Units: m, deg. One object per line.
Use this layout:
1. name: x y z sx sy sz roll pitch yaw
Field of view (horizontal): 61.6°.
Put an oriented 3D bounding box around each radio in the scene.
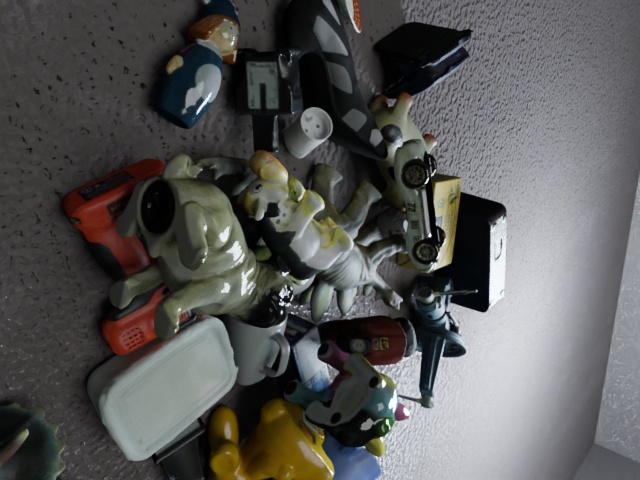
1. radio: 0.297 0.025 1.072 0.073 0.131 0.229 -32 125 -35

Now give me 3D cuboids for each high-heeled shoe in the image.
1. high-heeled shoe: 0.035 -0.217 0.725 0.248 0.086 0.145 30 81 -44

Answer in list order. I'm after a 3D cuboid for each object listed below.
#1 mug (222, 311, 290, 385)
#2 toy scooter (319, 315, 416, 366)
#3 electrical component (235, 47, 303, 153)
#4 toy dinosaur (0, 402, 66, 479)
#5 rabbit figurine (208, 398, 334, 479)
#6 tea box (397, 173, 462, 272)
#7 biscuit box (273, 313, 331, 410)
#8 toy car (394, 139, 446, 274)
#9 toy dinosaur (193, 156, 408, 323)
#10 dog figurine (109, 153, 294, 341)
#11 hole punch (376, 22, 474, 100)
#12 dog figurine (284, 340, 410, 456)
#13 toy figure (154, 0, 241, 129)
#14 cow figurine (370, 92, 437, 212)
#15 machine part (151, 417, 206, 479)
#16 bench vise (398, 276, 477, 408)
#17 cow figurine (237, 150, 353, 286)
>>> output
1. mug: -0.083 0.141 0.710 0.081 0.110 0.107 -19 130 -49
2. toy scooter: 0.054 0.156 0.836 0.135 0.184 0.075 -1 85 -24
3. electrical component: -0.059 -0.166 0.636 0.048 0.075 0.119 -55 142 -66
4. toy dinosaur: -0.289 0.299 0.526 0.192 0.131 0.404 -45 139 -28
5. rabbit figurine: -0.089 0.305 0.742 0.173 0.122 0.162 -38 121 9
6. tea box: 0.202 -0.034 0.993 0.098 0.068 0.169 -17 116 -45
7. biscuit box: -0.026 0.212 0.825 0.059 0.063 0.202 -36 128 -36
8. toy car: 0.148 -0.048 0.796 0.073 0.056 0.201 -44 127 -61
9. toy dinosaur: -0.002 -0.002 0.750 0.198 0.105 0.470 -56 132 -13
10. dog figurine: -0.094 0.008 0.548 0.190 0.121 0.172 -2 120 -52
11. hole punch: 0.161 -0.271 0.834 0.142 0.116 0.092 -39 138 -33
12. dog figurine: 0.069 0.245 0.764 0.219 0.192 0.108 45 74 -34
13. toy figure: -0.124 -0.194 0.579 0.064 0.058 0.154 103 11 -79
14. cow figurine: 0.128 -0.125 0.864 0.127 0.086 0.194 -56 134 -15
15. machine part: -0.179 0.280 0.697 0.084 0.039 0.138 -30 123 -45
16. bench vise: 0.221 0.198 1.041 0.223 0.129 0.240 72 30 -58
17. cow figurine: -0.042 -0.023 0.619 0.098 0.068 0.167 -44 123 -1
